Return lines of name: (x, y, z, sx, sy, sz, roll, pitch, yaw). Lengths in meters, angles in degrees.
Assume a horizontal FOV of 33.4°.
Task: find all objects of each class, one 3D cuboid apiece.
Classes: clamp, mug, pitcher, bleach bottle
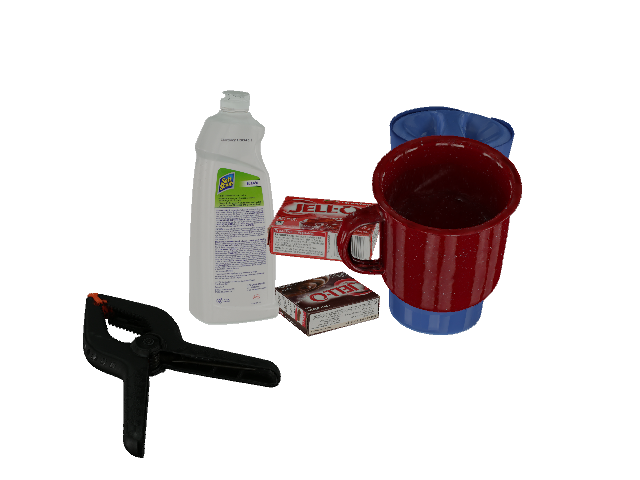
clamp: (-0.150, 0.108, 1.007, 0.164, 0.036, 0.210, -18, 40, -31)
mug: (0.068, -0.005, 0.688, 0.117, 0.081, 0.093, -13, 46, -11)
pitcher: (0.131, -0.016, 1.189, 0.149, 0.243, 0.145, -5, 27, -13)
bleach bottle: (-0.091, -0.037, 1.169, 0.102, 0.251, 0.068, -5, 17, -29)

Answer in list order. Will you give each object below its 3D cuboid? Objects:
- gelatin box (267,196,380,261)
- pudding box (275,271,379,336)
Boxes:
gelatin box: (0.005, -0.011, 0.921, 0.089, 0.030, 0.073, 6, 23, 9)
pudding box: (0.008, 0.082, 1.403, 0.113, 0.039, 0.090, -14, 26, -28)
